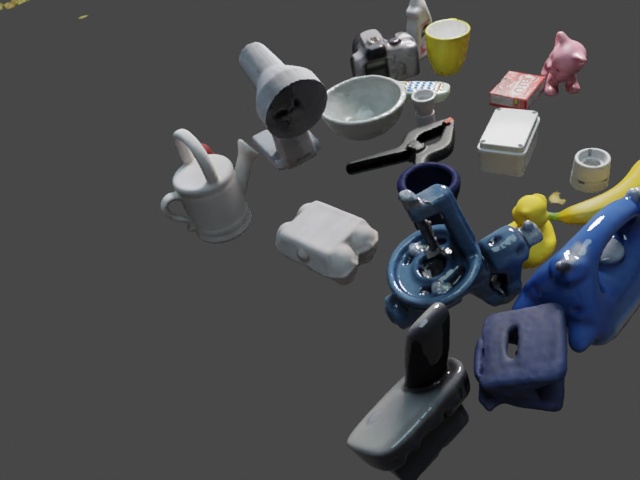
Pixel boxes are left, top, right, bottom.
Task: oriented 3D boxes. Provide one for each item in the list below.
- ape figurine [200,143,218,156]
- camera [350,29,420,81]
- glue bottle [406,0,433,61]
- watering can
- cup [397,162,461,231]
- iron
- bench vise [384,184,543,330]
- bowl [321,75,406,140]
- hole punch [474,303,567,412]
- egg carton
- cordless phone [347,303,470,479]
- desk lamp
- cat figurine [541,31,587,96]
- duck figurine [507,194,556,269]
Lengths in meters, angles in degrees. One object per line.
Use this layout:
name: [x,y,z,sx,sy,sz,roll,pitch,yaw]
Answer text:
ape figurine: [-0.208,-0.135,1.047,0.077,0.092,0.076,9,48,24]
camera: [0.127,-0.407,1.228,0.143,0.101,0.136,-16,43,0]
glue bottle: [0.209,-0.475,1.222,0.037,0.173,0.078,20,53,32]
watering can: [-0.180,-0.100,0.928,0.100,0.194,0.173,17,52,30]
cup: [0.170,-0.047,0.847,0.092,0.095,0.117,-23,43,-8]
iron: [0.348,0.010,0.703,0.259,0.142,0.118,-40,48,-24]
bench vise: [0.166,0.000,0.708,0.208,0.220,0.121,-32,45,-17]
bowl: [0.083,-0.239,1.085,0.167,0.075,0.167,-8,43,8]
hole punch: [0.227,0.130,0.650,0.101,0.091,0.109,2,46,18]
egg carton: [0.008,0.003,0.860,0.149,0.069,0.107,23,55,34]
cordless phone: [0.088,0.153,0.596,0.093,0.185,0.148,27,57,36]
desk lamp: [-0.071,-0.232,1.020,0.118,0.214,0.202,-29,45,-14]
cat figurine: [0.446,-0.332,1.047,0.067,0.118,0.128,-3,44,13]
duck figurine: [0.287,-0.019,0.791,0.077,0.086,0.105,18,53,31]
